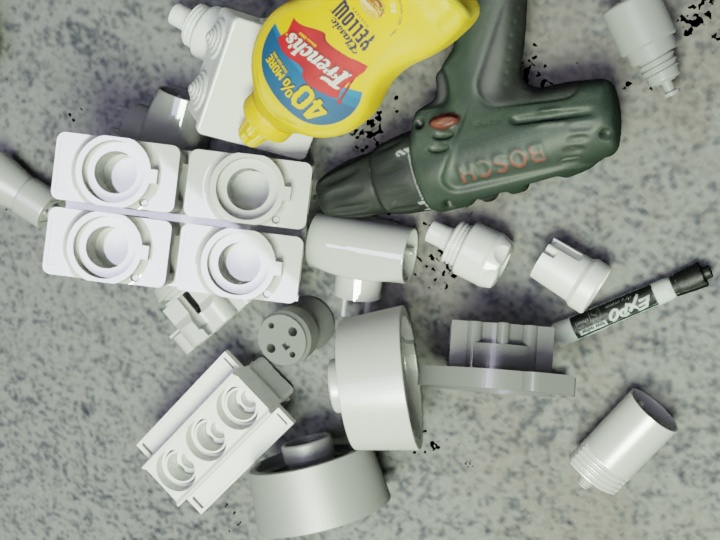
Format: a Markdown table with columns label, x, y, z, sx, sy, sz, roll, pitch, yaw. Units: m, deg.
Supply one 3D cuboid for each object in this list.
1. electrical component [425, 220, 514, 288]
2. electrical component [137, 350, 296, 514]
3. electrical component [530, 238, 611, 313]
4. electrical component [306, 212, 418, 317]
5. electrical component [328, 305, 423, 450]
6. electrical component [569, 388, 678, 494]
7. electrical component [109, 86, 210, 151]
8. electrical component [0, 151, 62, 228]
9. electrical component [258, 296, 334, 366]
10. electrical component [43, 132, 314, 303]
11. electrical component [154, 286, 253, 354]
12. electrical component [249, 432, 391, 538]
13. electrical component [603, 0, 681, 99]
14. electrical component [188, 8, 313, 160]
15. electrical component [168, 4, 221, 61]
| label | x | y | z | sx | sy | sz | roll | pitch | yaw |
| --- | --- | --- | --- | --- | --- | --- | --- | --- | --- |
| electrical component | 0.079 | -0.016 | 0.799 | 0.062 | 0.043 | 0.043 | 27 | 109 | 12 |
| electrical component | -0.114 | 0.130 | 0.883 | 0.078 | 0.063 | 0.121 | 46 | 111 | 4 |
| electrical component | 0.153 | 0.003 | 0.781 | 0.046 | 0.040 | 0.040 | 34 | 110 | 14 |
| electrical component | 0.000 | 0.000 | 0.827 | 0.077 | 0.044 | 0.079 | 10 | 105 | 16 |
| electrical component | 0.009 | 0.083 | 0.804 | 0.060 | 0.108 | 0.108 | -7 | 100 | 9 |
| electrical component | 0.191 | 0.131 | 0.794 | 0.043 | 0.043 | 0.081 | 40 | 111 | 6 |
| electrical component | -0.164 | -0.109 | 0.857 | 0.079 | 0.043 | 0.077 | 21 | 107 | 13 |
| electrical component | -0.286 | -0.065 | 0.909 | 0.065 | 0.044 | 0.044 | 32 | 110 | 4 |
| electrical component | -0.051 | 0.048 | 0.849 | 0.045 | 0.055 | 0.045 | 4 | 103 | 19 |
| electrical component | -0.133 | -0.038 | 0.804 | 0.186 | 0.060 | 0.105 | 7 | 92 | -2 |
| electrical component | -0.128 | 0.022 | 0.867 | 0.078 | 0.058 | 0.057 | -39 | 91 | 20 |
| electrical component | -0.035 | 0.162 | 0.843 | 0.108 | 0.108 | 0.060 | -14 | 92 | 20 |
| electrical component | 0.196 | -0.154 | 0.731 | 0.040 | 0.040 | 0.078 | -25 | 93 | 21 |
| electrical component | -0.072 | -0.139 | 0.797 | 0.100 | 0.048 | 0.099 | 12 | 111 | -28 |
| electrical component | -0.117 | -0.183 | 0.826 | 0.062 | 0.043 | 0.043 | 31 | 109 | 11 |
